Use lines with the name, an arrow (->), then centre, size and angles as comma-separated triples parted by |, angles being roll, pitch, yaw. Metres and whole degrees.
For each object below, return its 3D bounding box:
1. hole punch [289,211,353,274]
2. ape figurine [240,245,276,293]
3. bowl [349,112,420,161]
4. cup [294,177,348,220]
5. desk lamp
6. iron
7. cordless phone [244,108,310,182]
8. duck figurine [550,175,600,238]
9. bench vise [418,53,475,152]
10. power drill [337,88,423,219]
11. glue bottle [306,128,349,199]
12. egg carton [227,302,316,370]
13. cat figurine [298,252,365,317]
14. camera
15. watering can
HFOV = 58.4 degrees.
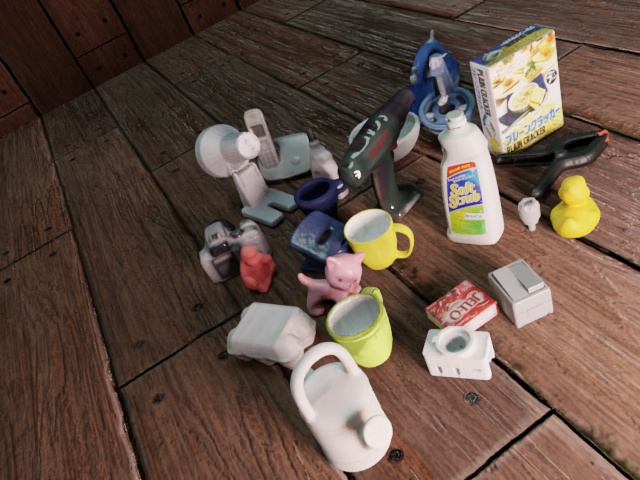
hole punch -> 0.010, 0.004, 1.104 | 0.100, 0.091, 0.109 | 8, 47, 37
ape figurine -> -0.129, 0.049, 1.125 | 0.078, 0.092, 0.075 | -37, 38, -17
bowl -> 0.155, -0.225, 1.321 | 0.167, 0.075, 0.167 | -15, 37, 12
cup -> 0.014, -0.075, 1.196 | 0.118, 0.095, 0.091 | -26, 36, -2
desk lamp -> -0.168, -0.159, 1.303 | 0.202, 0.214, 0.118 | 20, 55, 44
iron -> 0.264, -0.408, 1.430 | 0.118, 0.142, 0.258 | 1, 43, 31
cordless phone -> -0.098, -0.241, 1.389 | 0.147, 0.185, 0.094 | -12, 38, 16
duck figurine -> 0.424, -0.063, 0.958 | 0.077, 0.086, 0.105 | 4, 45, 33
bench vise -> 0.261, -0.319, 1.255 | 0.121, 0.220, 0.207 | -21, 36, 5
power drill -> 0.134, -0.156, 1.134 | 0.075, 0.209, 0.230 | 17, 53, 42
glue bottle -> 0.005, -0.169, 1.251 | 0.077, 0.173, 0.037 | 18, 53, 42
egg carton -> -0.082, 0.163, 0.976 | 0.149, 0.070, 0.107 | 1, 43, 31
cat figurine -> 0.023, 0.067, 0.996 | 0.127, 0.118, 0.067 | -11, 38, 18
camera -> -0.192, -0.002, 1.217 | 0.143, 0.101, 0.136 | -26, 36, -2
watering can -> 0.028, 0.212, 0.748 | 0.172, 0.194, 0.101 | 5, 46, 34
